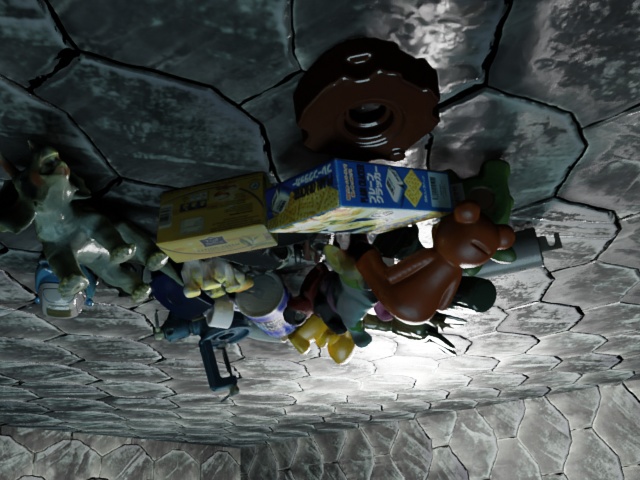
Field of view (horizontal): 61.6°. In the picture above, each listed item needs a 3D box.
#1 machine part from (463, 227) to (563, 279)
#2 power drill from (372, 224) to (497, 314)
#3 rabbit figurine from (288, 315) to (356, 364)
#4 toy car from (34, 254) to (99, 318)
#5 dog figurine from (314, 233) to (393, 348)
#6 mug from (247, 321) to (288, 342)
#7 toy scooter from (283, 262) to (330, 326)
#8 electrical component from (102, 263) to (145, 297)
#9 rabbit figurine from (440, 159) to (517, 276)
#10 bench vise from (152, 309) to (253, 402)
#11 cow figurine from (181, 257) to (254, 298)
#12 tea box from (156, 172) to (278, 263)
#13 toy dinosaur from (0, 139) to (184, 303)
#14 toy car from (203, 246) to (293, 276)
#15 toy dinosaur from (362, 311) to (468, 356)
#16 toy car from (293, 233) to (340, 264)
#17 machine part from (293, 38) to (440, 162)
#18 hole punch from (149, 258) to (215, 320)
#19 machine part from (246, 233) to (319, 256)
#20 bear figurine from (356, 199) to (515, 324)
[{"bbox_3d":[0.330,0.033,1.021,0.243,0.079,0.079,-14,150,19],"label":"machine part"},{"bbox_3d":[0.187,0.057,0.951,0.207,0.086,0.232,45,168,-17],"label":"power drill"},{"bbox_3d":[0.023,0.210,1.249,0.162,0.122,0.173,-44,107,-4],"label":"rabbit figurine"},{"bbox_3d":[-0.475,0.093,1.001,0.109,0.103,0.161,6,152,-20],"label":"toy car"},{"bbox_3d":[0.048,0.064,0.933,0.108,0.192,0.218,-37,129,-25],"label":"dog figurine"},{"bbox_3d":[-0.137,0.201,1.274,0.107,0.081,0.109,-6,160,20],"label":"mug"},{"bbox_3d":[0.010,0.107,1.105,0.184,0.075,0.135,3,112,-48],"label":"toy scooter"},{"bbox_3d":[-0.359,0.048,0.963,0.048,0.075,0.119,-4,149,2],"label":"electrical component"},{"bbox_3d":[0.250,-0.031,0.842,0.121,0.159,0.170,-20,165,8],"label":"rabbit figurine"},{"bbox_3d":[-0.236,0.223,1.153,0.223,0.241,0.129,-7,153,-30],"label":"bench vise"},{"bbox_3d":[-0.189,0.055,0.996,0.068,0.098,0.167,-22,166,20],"label":"cow figurine"},{"bbox_3d":[-0.153,-0.032,0.813,0.170,0.098,0.068,-8,151,11],"label":"tea box"},{"bbox_3d":[-0.340,-0.008,0.805,0.131,0.192,0.404,-41,167,-7],"label":"toy dinosaur"},{"bbox_3d":[-0.138,0.011,0.943,0.201,0.056,0.073,21,137,-40],"label":"toy car"},{"bbox_3d":[0.194,0.162,1.093,0.199,0.105,0.471,17,176,13],"label":"toy dinosaur"},{"bbox_3d":[-0.002,-0.003,0.939,0.089,0.053,0.202,-4,151,-7],"label":"toy car"},{"bbox_3d":[0.057,-0.158,0.650,0.179,0.056,0.179,-3,151,-2],"label":"machine part"},{"bbox_3d":[-0.267,0.093,1.047,0.115,0.092,0.142,21,147,-33],"label":"hole punch"},{"bbox_3d":[-0.070,-0.018,0.856,0.139,0.084,0.039,-2,-170,23],"label":"machine part"},{"bbox_3d":[0.160,0.019,0.752,0.120,0.132,0.195,25,111,-26],"label":"bear figurine"}]
